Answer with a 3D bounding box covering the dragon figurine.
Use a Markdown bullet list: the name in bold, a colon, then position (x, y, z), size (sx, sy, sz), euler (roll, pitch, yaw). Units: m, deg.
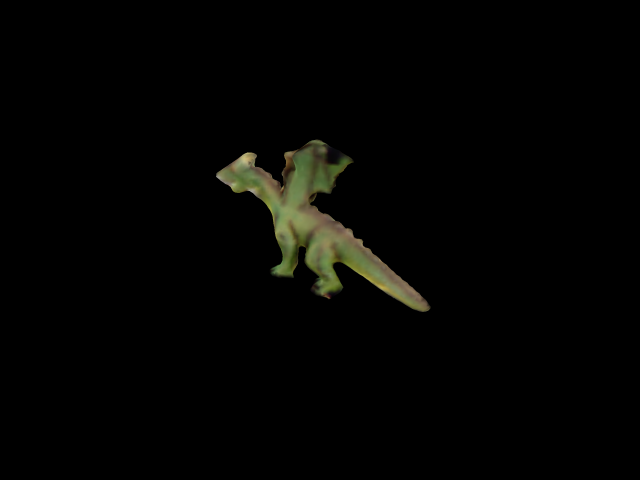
- **dragon figurine**: position (0.003, -0.043, 0.850), size (0.412, 0.237, 0.124), euler (18, 37, 24)
